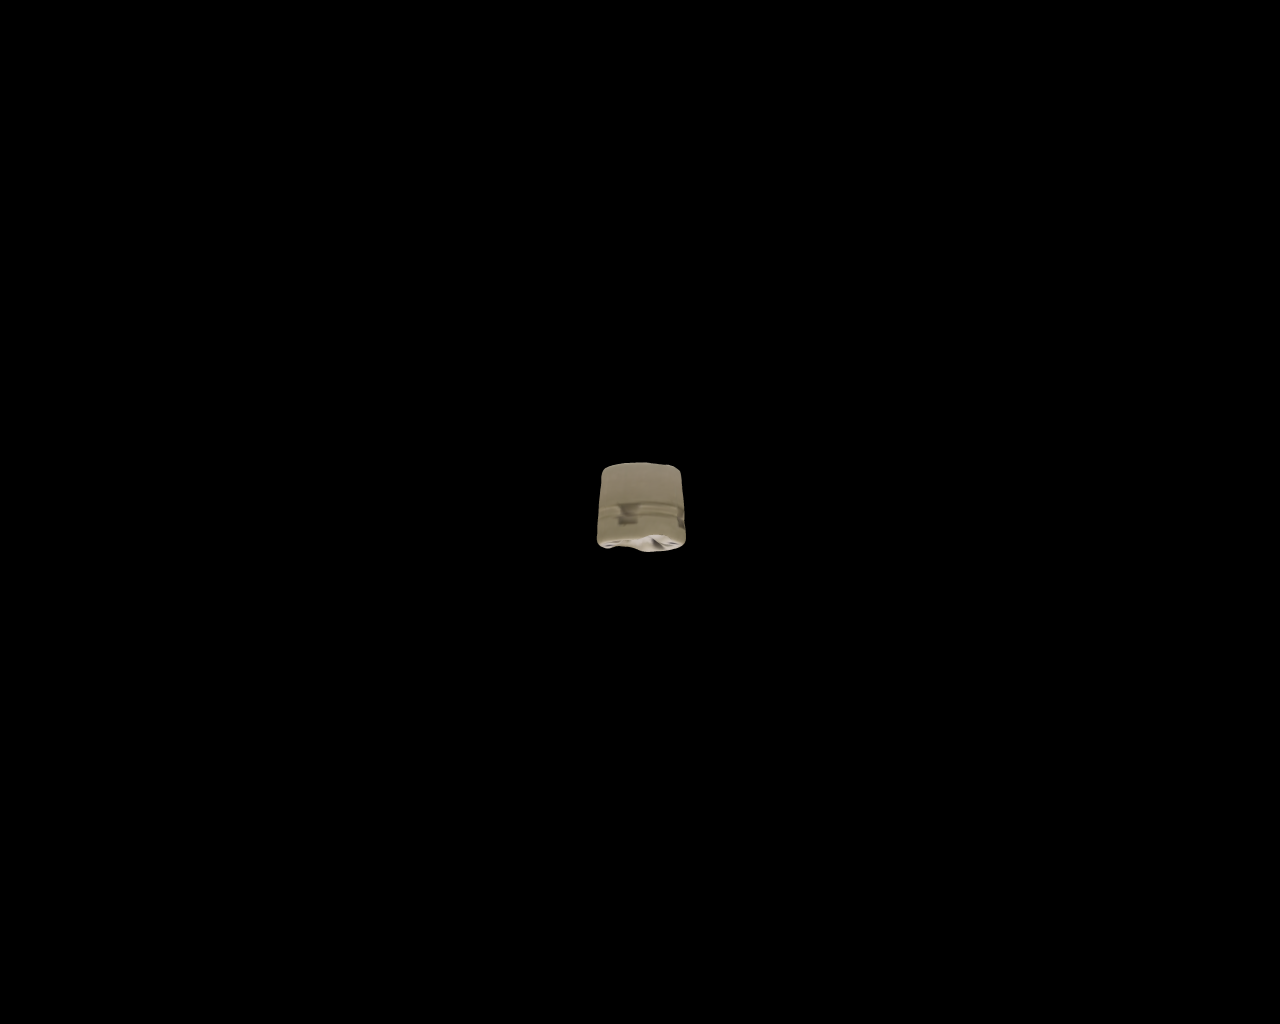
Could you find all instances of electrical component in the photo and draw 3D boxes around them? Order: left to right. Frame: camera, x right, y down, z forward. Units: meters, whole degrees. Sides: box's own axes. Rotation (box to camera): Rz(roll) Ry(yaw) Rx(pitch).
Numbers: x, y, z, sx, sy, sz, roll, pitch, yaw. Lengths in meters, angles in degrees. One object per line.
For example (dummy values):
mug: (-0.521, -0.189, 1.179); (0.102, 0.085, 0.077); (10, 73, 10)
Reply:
electrical component: (0.001, -0.003, 0.650); (0.055, 0.047, 0.055); (0, -11, 0)
